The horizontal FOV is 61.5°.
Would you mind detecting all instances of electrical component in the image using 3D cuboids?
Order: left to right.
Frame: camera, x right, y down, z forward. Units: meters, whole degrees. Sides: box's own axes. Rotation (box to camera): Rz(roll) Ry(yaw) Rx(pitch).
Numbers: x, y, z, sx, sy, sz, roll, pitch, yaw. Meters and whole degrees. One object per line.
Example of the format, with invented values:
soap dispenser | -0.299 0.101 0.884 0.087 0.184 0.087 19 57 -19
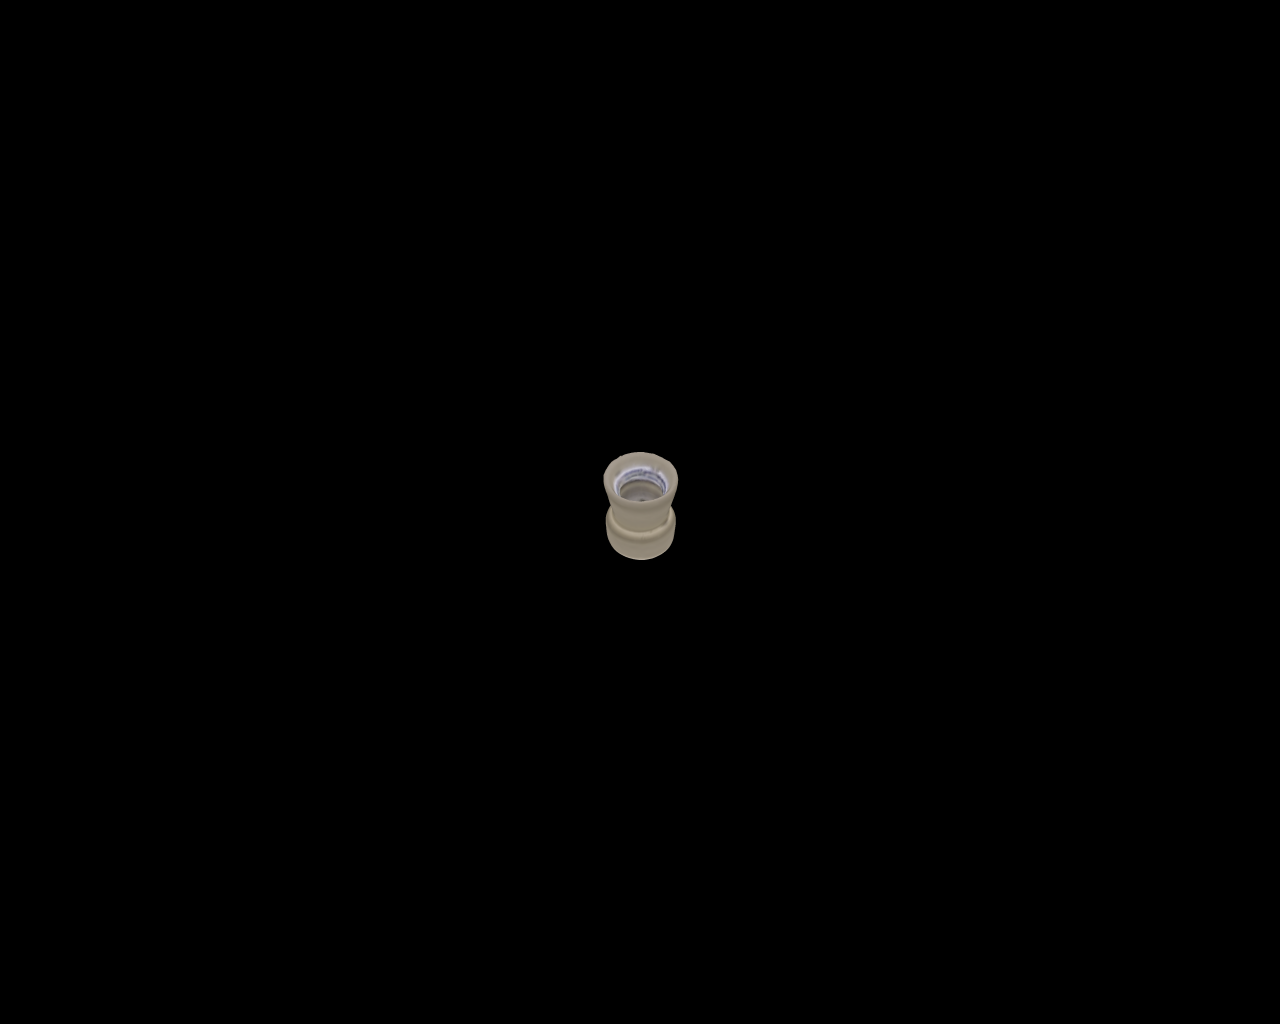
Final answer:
electrical component | 0.001 -0.003 0.650 0.045 0.045 0.055 0 -43 0
